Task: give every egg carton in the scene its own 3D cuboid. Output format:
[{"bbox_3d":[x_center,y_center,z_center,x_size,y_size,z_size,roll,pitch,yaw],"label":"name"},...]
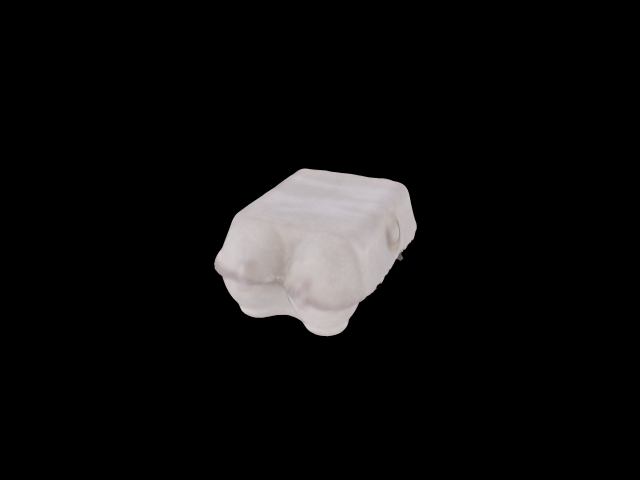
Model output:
[{"bbox_3d":[0.004,0.001,0.400,0.107,0.069,0.150,11,29,21],"label":"egg carton"}]
